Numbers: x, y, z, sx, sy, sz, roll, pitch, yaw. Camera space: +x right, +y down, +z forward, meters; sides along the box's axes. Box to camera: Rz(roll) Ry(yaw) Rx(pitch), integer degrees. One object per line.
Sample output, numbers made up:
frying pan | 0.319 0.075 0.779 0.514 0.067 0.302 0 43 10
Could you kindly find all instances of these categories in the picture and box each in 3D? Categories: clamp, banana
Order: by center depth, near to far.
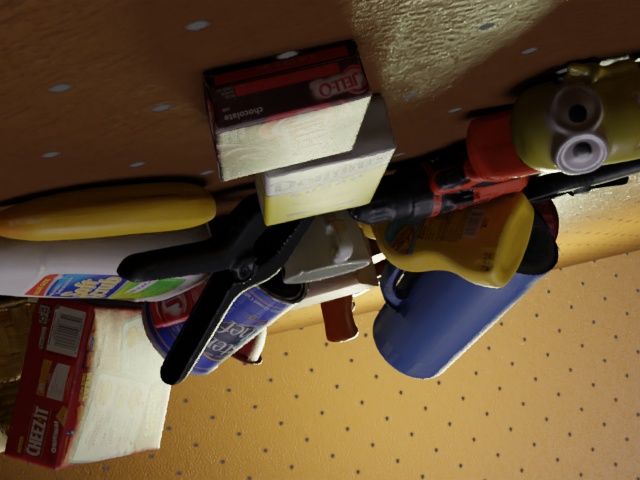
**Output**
banana | -0.145 -0.020 0.808 0.070 0.037 0.197 -21 170 42
clamp | -0.080 0.014 0.912 0.209 0.036 0.164 -44 148 -17
clamp | 0.310 -0.071 1.267 0.171 0.039 0.120 -11 167 3

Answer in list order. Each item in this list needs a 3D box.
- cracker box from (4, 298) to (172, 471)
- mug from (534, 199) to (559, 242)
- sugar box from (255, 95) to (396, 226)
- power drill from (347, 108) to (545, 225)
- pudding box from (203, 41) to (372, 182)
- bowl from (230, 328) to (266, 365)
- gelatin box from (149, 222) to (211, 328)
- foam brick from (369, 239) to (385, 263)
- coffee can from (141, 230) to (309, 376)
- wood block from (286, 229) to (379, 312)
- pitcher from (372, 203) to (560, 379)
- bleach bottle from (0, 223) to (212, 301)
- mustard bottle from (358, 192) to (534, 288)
cracker box | -0.230 0.144 1.122 0.072 0.164 0.213 11 179 19
mug | 0.234 -0.009 1.301 0.081 0.117 0.093 -1 153 -42
sugar box | -0.001 -0.054 0.796 0.093 0.048 0.176 -13 173 -4
power drill | 0.129 -0.063 0.932 0.184 0.057 0.188 -16 176 -19
pudding box | -0.021 -0.074 0.636 0.090 0.039 0.113 -13 172 -6
bowl | -0.120 0.082 1.313 0.055 0.162 0.162 -52 165 7
gelatin box | -0.132 0.032 1.008 0.073 0.089 0.030 -19 172 30
foam brick | 0.061 -0.003 1.247 0.051 0.053 0.078 -8 169 -39
coffee can | -0.096 0.057 1.070 0.140 0.103 0.102 -39 161 27
wood block | -0.051 0.034 1.176 0.206 0.090 0.090 -16 171 16
pitcher | 0.149 0.055 1.238 0.144 0.149 0.243 -47 173 -48
bleach bottle | -0.207 0.017 0.877 0.103 0.068 0.250 -22 167 37
mustard bottle | 0.114 -0.012 1.080 0.192 0.096 0.058 10 159 38
